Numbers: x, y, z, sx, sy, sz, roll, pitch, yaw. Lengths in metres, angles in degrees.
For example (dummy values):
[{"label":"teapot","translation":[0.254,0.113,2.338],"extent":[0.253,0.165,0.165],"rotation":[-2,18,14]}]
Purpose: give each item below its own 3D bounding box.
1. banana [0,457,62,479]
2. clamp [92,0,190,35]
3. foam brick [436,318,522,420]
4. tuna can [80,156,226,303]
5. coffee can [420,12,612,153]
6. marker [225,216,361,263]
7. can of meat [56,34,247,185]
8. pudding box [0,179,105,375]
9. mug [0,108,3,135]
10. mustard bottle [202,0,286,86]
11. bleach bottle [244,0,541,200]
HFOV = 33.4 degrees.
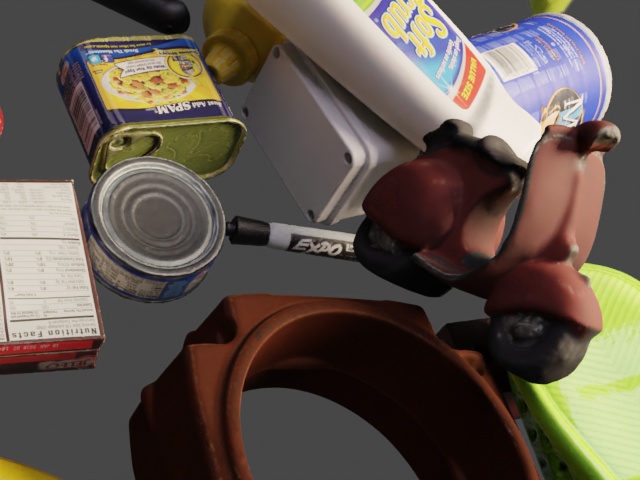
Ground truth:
[{"label":"banana","translation":[-0.156,0.137,0.504],"extent":[0.197,0.037,0.069],"rotation":[13,67,-16]},{"label":"clamp","translation":[-0.186,-0.196,0.738],"extent":[0.209,0.036,0.164],"rotation":[3,36,-19]},{"label":"foam brick","translation":[0.107,0.082,0.667],"extent":[0.078,0.051,0.053],"rotation":[-5,57,-30]},{"label":"tuna can","translation":[-0.101,-0.007,0.641],"extent":[0.086,0.034,0.086],"rotation":[13,55,-20]},{"label":"coffee can","translation":[0.136,-0.106,0.798],"extent":[0.140,0.103,0.103],"rotation":[-24,67,-38]},{"label":"marker","translation":[-0.005,0.001,0.699],"extent":[0.121,0.020,0.020],"rotation":[9,51,-20]},{"label":"can of meat","translation":[-0.111,-0.085,0.689],"extent":[0.101,0.058,0.084],"rotation":[-9,57,-32]},{"label":"pudding box","translation":[-0.173,0.019,0.587],"extent":[0.089,0.039,0.113],"rotation":[0,56,-27]},{"label":"mug","translation":[-0.225,-0.091,0.601],"extent":[0.093,0.117,0.081],"rotation":[-2,56,-58]},{"label":"mustard bottle","translation":[-0.031,-0.167,0.794],"extent":[0.096,0.058,0.191],"rotation":[39,46,0]},{"label":"bleach bottle","translation":[0.059,-0.118,0.694],"extent":[0.251,0.068,0.102],"rotation":[43,44,4]}]
